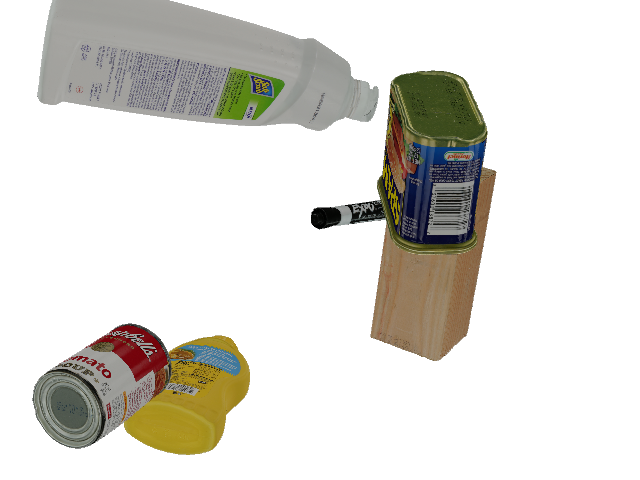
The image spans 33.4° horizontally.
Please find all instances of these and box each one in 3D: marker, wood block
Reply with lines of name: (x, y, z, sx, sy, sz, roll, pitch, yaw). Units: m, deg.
marker: (0.032, -0.024, 0.954, 0.020, 0.020, 0.120, 0, 6, 39)
wood block: (0.126, 0.017, 1.204, 0.090, 0.206, 0.090, 18, 26, 25)

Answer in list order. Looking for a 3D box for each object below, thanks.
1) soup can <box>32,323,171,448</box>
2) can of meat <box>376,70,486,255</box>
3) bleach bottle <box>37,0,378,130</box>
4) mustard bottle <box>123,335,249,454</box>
soup can: (-0.176, 0.117, 0.864, 0.069, 0.068, 0.102, 0, 16, 24)
can of meat: (0.072, -0.053, 0.699, 0.057, 0.084, 0.102, -1, 34, -6)
bleach bottle: (-0.081, -0.126, 0.812, 0.250, 0.068, 0.103, 11, -33, -13)
mustard bottle: (-0.126, 0.148, 1.109, 0.096, 0.058, 0.191, 9, 22, 10)
